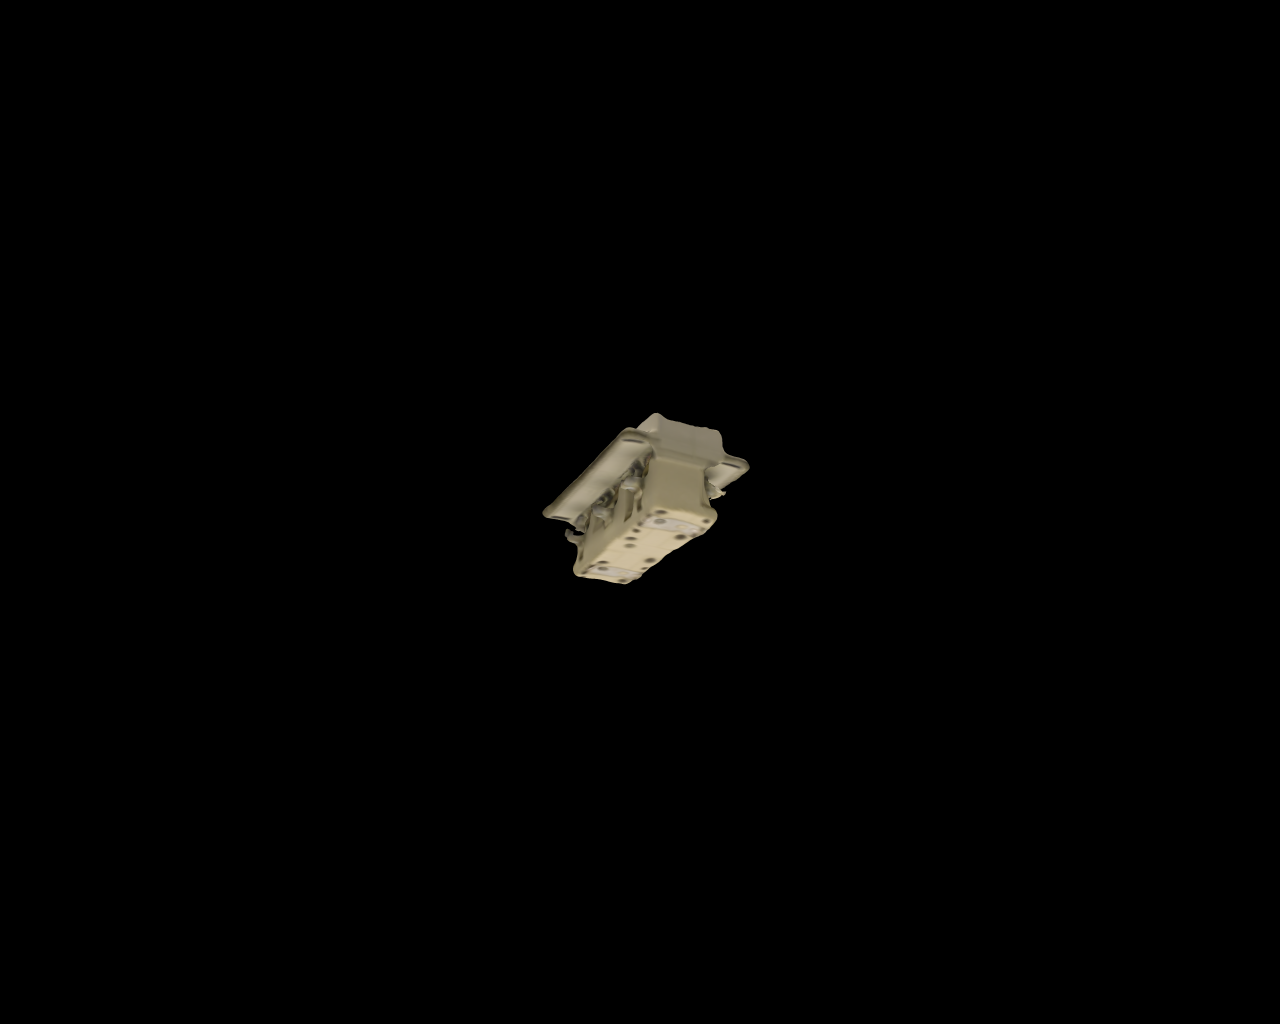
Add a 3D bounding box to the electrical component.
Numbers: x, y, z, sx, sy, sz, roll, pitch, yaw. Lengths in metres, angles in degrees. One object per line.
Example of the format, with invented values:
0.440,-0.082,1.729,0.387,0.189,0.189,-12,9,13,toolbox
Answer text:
0.001,-0.003,0.650,0.079,0.063,0.121,12,-27,-25,electrical component
